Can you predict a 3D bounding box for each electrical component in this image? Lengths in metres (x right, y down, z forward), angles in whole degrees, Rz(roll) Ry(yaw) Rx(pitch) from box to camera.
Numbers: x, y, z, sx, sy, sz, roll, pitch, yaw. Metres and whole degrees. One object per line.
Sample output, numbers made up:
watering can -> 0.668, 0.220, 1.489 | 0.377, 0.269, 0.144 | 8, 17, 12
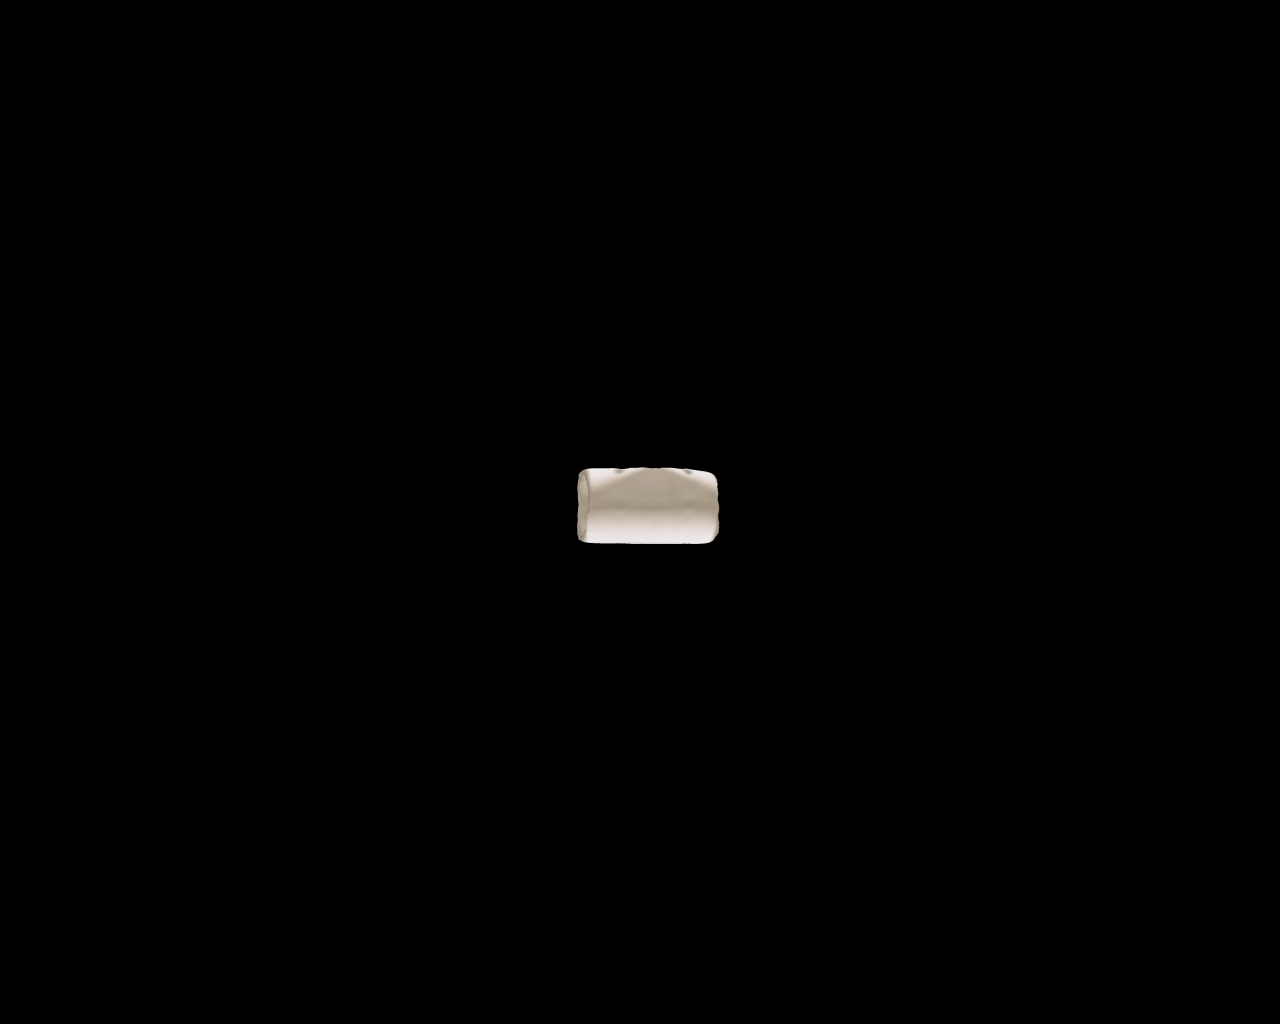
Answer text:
electrical component -> 0.001, -0.003, 0.650 | 0.077, 0.044, 0.079 | 1, -3, -11
